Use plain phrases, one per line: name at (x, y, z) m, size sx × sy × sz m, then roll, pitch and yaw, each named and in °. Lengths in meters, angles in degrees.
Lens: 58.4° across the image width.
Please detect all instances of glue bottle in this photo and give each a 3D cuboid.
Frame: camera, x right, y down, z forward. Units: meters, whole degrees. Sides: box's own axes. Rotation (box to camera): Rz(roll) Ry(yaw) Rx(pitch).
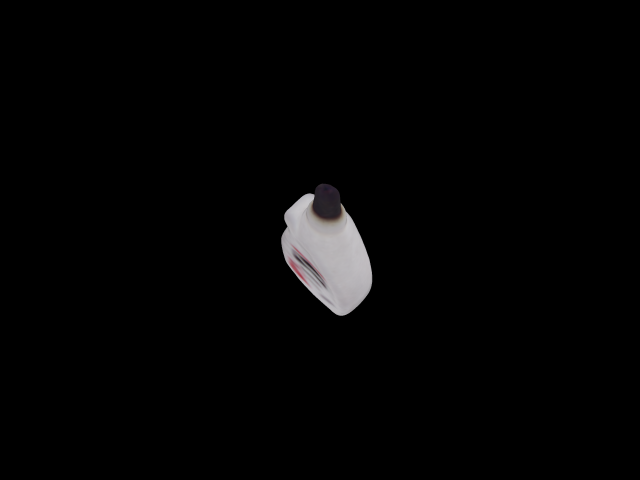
glue bottle at (0.004, 0.001, 0.400) m, size 0.078 × 0.173 × 0.037 m, roll 41°, pitch 75°, yaw 14°
